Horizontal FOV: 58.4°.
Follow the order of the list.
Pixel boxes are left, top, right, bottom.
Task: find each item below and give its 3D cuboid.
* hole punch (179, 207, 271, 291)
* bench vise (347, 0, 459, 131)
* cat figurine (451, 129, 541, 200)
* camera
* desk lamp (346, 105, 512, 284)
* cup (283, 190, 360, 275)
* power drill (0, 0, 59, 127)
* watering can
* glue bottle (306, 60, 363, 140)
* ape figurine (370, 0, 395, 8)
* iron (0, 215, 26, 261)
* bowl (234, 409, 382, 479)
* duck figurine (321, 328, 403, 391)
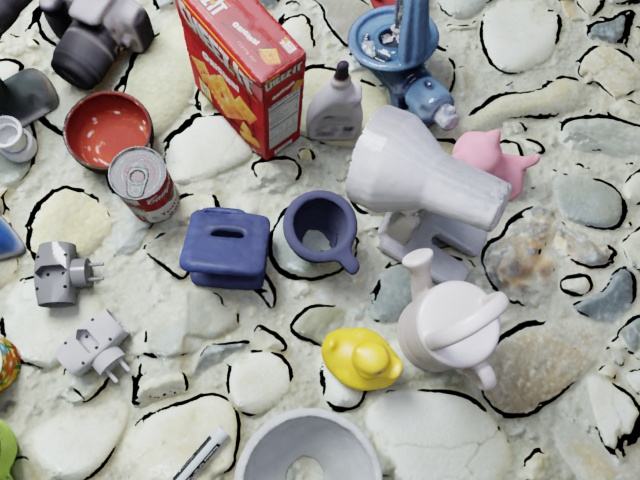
[{"bbox_3d":[-0.119,0.006,0.722,0.108,0.091,0.101,4,75,-3],"label":"hole punch"},{"bbox_3d":[0.126,-0.251,0.743,0.207,0.219,0.121,40,76,7],"label":"bench vise"},{"bbox_3d":[0.228,-0.107,0.766,0.128,0.117,0.067,7,75,-2],"label":"cat figurine"},{"bbox_3d":[-0.322,-0.287,0.779,0.143,0.101,0.137,24,75,2],"label":"camera"},{"bbox_3d":[0.129,-0.048,0.692,0.203,0.213,0.118,30,75,4],"label":"desk lamp"},{"bbox_3d":[0.007,0.003,0.731,0.092,0.095,0.117,-38,81,-13],"label":"cup"},{"bbox_3d":[-0.407,-0.221,0.699,0.230,0.208,0.075,-36,80,-12],"label":"power drill"},{"bbox_3d":[0.151,0.094,0.667,0.173,0.194,0.101,38,76,6],"label":"watering can"},{"bbox_3d":[0.023,-0.181,0.740,0.078,0.173,0.037,0,75,-4],"label":"glue bottle"},{"bbox_3d":[0.113,-0.370,0.840,0.078,0.092,0.076,3,75,-3],"label":"ape figurine"},{"bbox_3d":[-0.500,-0.043,0.679,0.258,0.141,0.119,17,74,0],"label":"iron"},{"bbox_3d":[-0.014,0.281,0.666,0.167,0.074,0.167,1,75,-4],"label":"bowl"},{"bbox_3d":[0.054,0.144,0.702,0.104,0.086,0.077,23,75,2],"label":"duck figurine"}]
